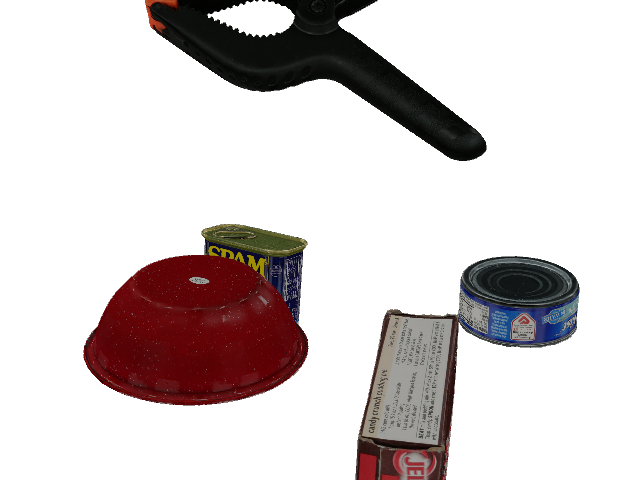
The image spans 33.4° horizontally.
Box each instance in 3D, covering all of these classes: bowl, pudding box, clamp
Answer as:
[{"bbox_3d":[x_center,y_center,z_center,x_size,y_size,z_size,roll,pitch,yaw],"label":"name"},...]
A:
[{"bbox_3d":[-0.088,0.053,0.762,0.162,0.055,0.162,2,23,-1],"label":"bowl"},{"bbox_3d":[0.038,0.095,0.469,0.039,0.090,0.113,6,25,6],"label":"pudding box"},{"bbox_3d":[0.003,-0.120,0.627,0.210,0.164,0.036,-2,-22,-2],"label":"clamp"}]

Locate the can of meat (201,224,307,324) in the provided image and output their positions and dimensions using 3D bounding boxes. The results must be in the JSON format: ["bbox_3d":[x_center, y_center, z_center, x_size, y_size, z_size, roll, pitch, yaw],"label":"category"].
[{"bbox_3d":[-0.066,0.036,1.022,0.102,0.084,0.057,13,18,31],"label":"can of meat"}]

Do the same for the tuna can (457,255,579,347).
[{"bbox_3d":[0.143,0.043,0.770,0.086,0.034,0.086,0,23,0],"label":"tuna can"}]
